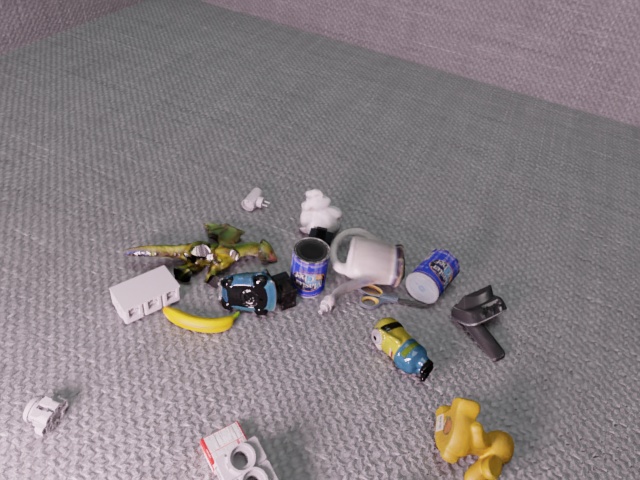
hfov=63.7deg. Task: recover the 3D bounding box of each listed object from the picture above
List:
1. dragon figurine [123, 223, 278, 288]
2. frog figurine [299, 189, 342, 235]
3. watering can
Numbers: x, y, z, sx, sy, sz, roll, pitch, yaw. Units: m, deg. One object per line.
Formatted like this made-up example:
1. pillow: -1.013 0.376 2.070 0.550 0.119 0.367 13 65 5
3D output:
1. dragon figurine: -0.326 0.017 1.496 0.410 0.120 0.247 12 24 1
2. frog figurine: 0.005 -0.080 1.595 0.137 0.155 0.125 -5 44 -16
3. watering can: 0.133 0.082 1.469 0.224 0.101 0.356 11 37 1
